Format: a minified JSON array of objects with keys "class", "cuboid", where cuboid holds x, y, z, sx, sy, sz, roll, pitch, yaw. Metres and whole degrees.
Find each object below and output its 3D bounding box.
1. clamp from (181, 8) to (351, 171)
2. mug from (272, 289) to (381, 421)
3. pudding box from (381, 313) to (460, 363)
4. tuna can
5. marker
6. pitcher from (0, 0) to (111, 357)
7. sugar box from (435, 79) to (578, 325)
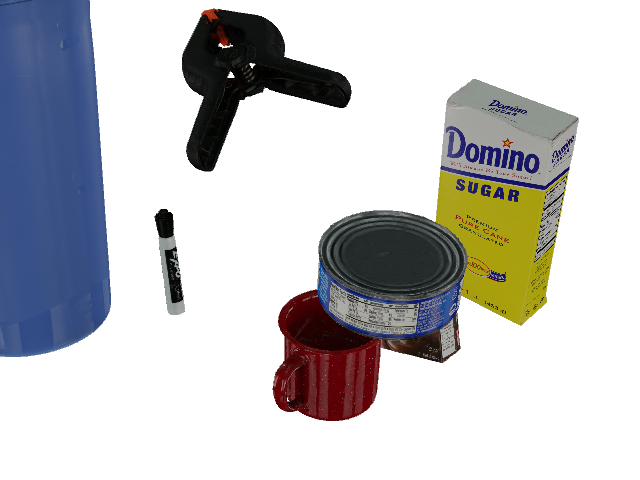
[{"class":"clamp","cuboid":[-0.047,-0.123,0.775,0.120,0.171,0.039,-16,-45,0]},{"class":"mug","cuboid":[0.003,0.105,0.909,0.093,0.081,0.117,23,39,30]},{"class":"pudding box","cuboid":[0.089,0.070,1.109,0.114,0.090,0.039,9,25,40]},{"class":"tuna can","cuboid":[0.041,0.020,0.619,0.086,0.034,0.086,2,35,-2]},{"class":"marker","cuboid":[-0.158,0.023,1.120,0.020,0.121,0.020,-2,28,1]},{"class":"pitcher","cuboid":[-0.207,-0.047,0.674,0.149,0.243,0.145,-6,27,-9]},{"class":"sugar box","cuboid":[0.137,-0.027,0.826,0.093,0.176,0.048,27,47,31]}]
